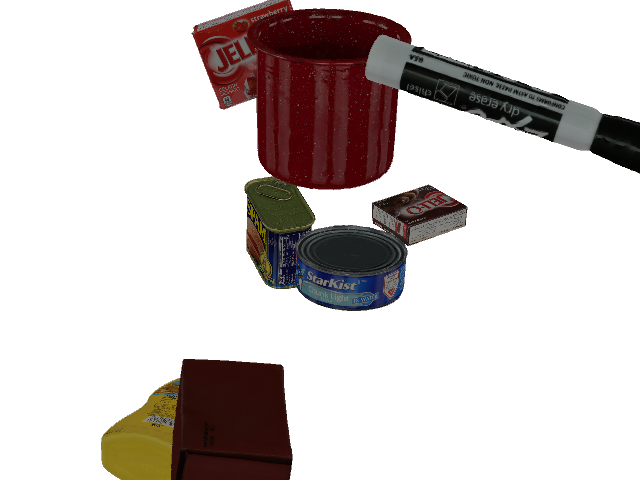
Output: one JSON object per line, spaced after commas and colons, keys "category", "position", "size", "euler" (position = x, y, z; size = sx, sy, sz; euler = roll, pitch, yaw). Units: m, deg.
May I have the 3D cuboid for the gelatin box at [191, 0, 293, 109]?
{"category": "gelatin box", "position": [-0.058, -0.163, 0.927], "size": [0.089, 0.073, 0.030], "euler": [-18, 24, 5]}

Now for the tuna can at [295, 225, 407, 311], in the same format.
{"category": "tuna can", "position": [0.023, 0.021, 0.821], "size": [0.086, 0.034, 0.086], "euler": [2, 25, -1]}

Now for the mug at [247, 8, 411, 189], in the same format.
{"category": "mug", "position": [0.008, -0.087, 0.631], "size": [0.093, 0.081, 0.117], "euler": [12, 31, 18]}

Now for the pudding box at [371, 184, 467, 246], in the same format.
{"category": "pudding box", "position": [0.146, -0.038, 1.572], "size": [0.113, 0.039, 0.090], "euler": [-20, 34, -28]}

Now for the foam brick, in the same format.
{"category": "foam brick", "position": [-0.044, 0.100, 0.513], "size": [0.053, 0.051, 0.078], "euler": [6, 26, -8]}

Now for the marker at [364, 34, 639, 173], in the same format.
{"category": "marker", "position": [0.076, -0.053, 0.415], "size": [0.121, 0.020, 0.020], "euler": [21, 5, 13]}

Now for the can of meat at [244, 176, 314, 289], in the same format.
{"category": "can of meat", "position": [-0.046, -0.008, 1.165], "size": [0.057, 0.084, 0.102], "euler": [-10, 38, -18]}

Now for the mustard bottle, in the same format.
{"category": "mustard bottle", "position": [-0.128, 0.174, 1.039], "size": [0.096, 0.058, 0.191], "euler": [7, 18, 17]}
